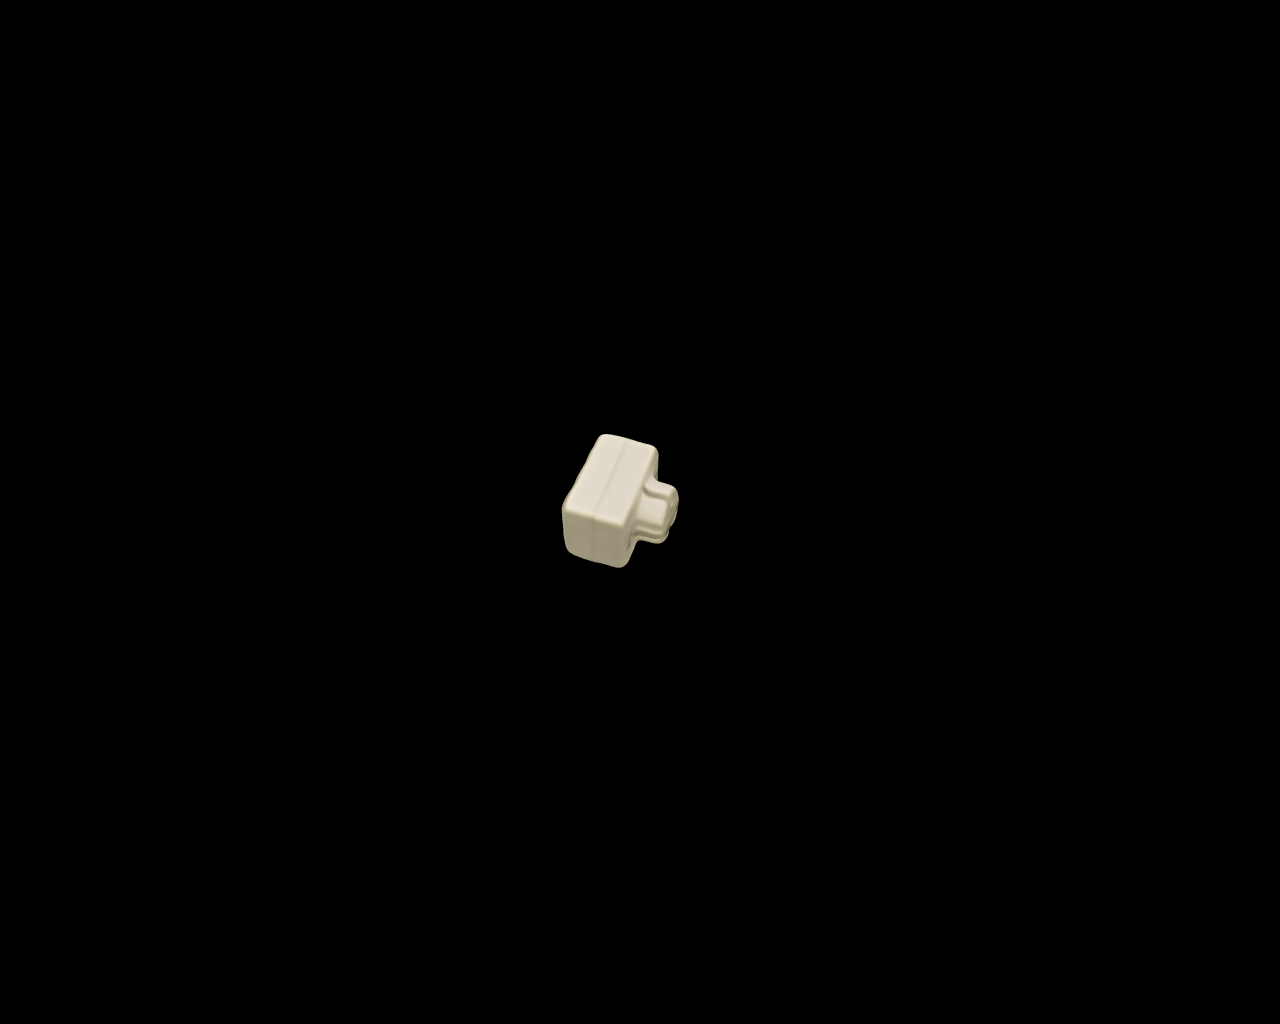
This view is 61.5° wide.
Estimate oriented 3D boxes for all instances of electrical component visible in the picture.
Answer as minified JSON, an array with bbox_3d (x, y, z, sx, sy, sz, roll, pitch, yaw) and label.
[{"bbox_3d":[0.001,-0.003,0.650,0.077,0.066,0.047,15,-36,11],"label":"electrical component"}]
